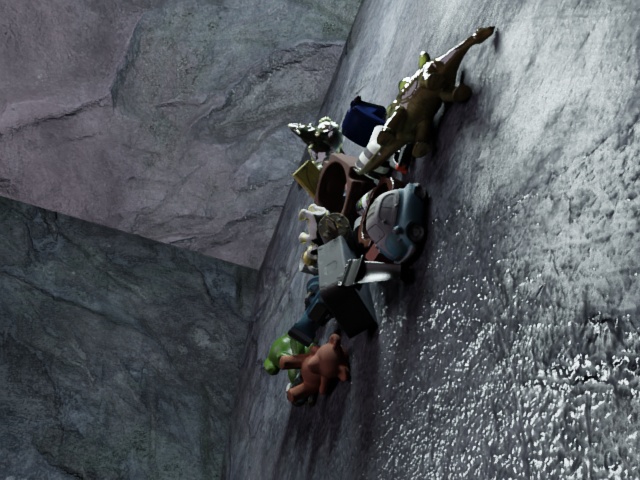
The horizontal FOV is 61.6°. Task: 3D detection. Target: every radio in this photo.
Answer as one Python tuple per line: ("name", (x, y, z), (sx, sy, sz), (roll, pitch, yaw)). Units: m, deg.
("radio", (0.054, 0.094, 1.176), (0.073, 0.131, 0.230), (-30, 23, 10))

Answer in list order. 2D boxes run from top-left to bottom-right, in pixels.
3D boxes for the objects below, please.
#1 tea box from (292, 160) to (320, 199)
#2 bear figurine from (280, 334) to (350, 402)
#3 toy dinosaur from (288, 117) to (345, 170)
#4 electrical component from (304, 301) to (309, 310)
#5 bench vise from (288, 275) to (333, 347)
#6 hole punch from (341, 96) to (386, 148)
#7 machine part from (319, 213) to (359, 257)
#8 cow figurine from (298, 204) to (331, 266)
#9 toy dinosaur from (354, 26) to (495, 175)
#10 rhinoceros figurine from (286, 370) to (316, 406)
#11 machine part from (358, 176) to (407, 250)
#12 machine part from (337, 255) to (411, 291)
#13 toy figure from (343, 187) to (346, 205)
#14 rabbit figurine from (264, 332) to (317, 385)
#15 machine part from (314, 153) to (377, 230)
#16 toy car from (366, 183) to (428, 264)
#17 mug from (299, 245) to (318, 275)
("tea box", (-0.004, -0.161, 1.662), (0.068, 0.169, 0.098), (-44, 9, -2))
("bear figurine", (-0.010, 0.299, 1.249), (0.195, 0.132, 0.120), (120, 136, -66))
("toy dinosaur", (0.039, -0.239, 1.699), (0.404, 0.131, 0.192), (59, -175, -43))
("electrical component", (-0.002, 0.168, 1.595), (0.134, 0.058, 0.114), (-144, 69, -80))
("bench vise", (0.014, 0.157, 1.385), (0.241, 0.129, 0.223), (-55, -15, -43))
("hole punch", (0.129, -0.335, 1.572), (0.142, 0.116, 0.092), (117, 158, -48))
("machine part", (0.049, 0.004, 1.339), (0.243, 0.079, 0.079), (67, -148, -61))
("cow figurine", (-0.002, -0.004, 1.423), (0.068, 0.098, 0.167), (-25, -58, -46))
("toy dinosaur", (0.190, -0.259, 1.118), (0.471, 0.105, 0.199), (-47, 18, 41))
("rhinoceros figurine", (-0.042, 0.374, 1.421), (0.112, 0.073, 0.190), (-89, 19, -53))
("machine part", (0.144, -0.055, 1.185), (0.179, 0.056, 0.179), (-162, 90, -79))
("machine part", (0.104, 0.063, 1.020), (0.084, 0.139, 0.039), (-59, -44, -39))
("toy figure", (0.095, -0.169, 1.612), (0.058, 0.064, 0.154), (-14, 58, 47))
("rabbit figurine", (-0.065, 0.352, 1.568), (0.159, 0.121, 0.170), (-65, 30, 9))
("machine part", (0.067, -0.123, 1.469), (0.202, 0.087, 0.200), (45, 125, 56))
("toy car", (0.143, -0.039, 1.033), (0.109, 0.103, 0.161), (133, 151, -66))
("mug", (0.002, 0.071, 1.590), (0.110, 0.107, 0.080), (-122, 48, -71))
